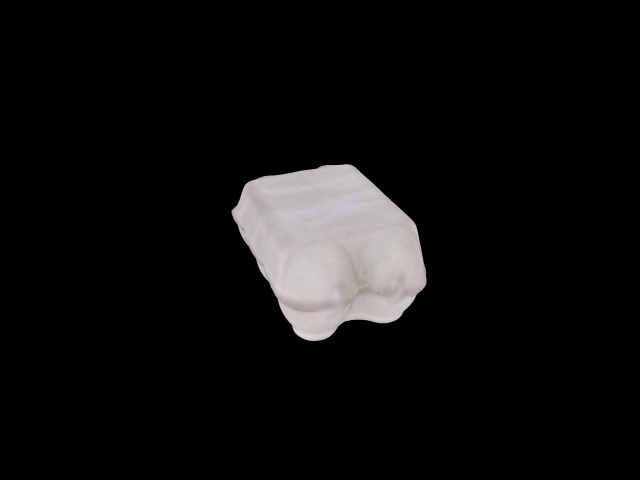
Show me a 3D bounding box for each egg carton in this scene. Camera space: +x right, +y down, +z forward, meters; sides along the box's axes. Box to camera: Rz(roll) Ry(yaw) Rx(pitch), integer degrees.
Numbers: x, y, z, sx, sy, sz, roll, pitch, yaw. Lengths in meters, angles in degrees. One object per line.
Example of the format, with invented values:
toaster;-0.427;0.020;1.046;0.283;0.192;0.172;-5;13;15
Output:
egg carton;0.004;0.001;0.400;0.107;0.069;0.150;-12;33;-19
